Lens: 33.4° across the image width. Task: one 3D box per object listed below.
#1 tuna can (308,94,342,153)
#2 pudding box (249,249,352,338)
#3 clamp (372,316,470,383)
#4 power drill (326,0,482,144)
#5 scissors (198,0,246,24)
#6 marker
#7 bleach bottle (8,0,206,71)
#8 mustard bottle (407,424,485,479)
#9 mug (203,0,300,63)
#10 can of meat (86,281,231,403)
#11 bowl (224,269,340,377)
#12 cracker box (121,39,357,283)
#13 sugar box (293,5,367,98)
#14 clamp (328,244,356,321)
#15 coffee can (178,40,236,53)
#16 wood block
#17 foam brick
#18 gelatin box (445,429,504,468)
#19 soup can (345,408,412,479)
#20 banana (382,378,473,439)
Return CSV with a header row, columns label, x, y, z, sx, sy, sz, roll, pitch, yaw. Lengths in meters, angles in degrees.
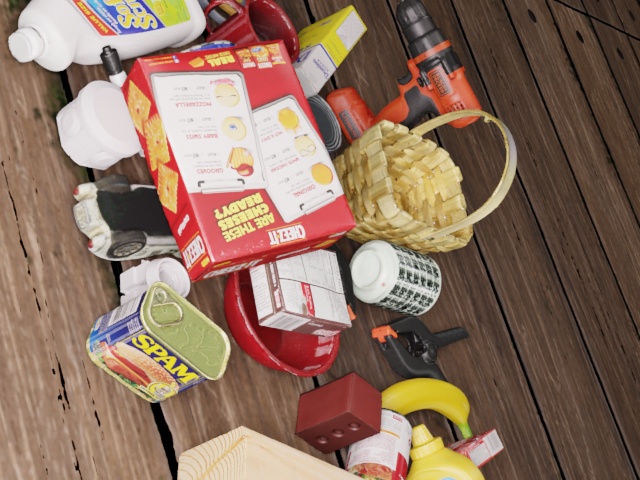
label,x,y,z,sx,sy,sz,roll,pitch,yaw
tuna can,-0.012,-0.146,1.367,0.086,0.034,0.086,33,43,-37
pudding box,-0.021,0.048,1.107,0.113,0.039,0.090,18,52,-49
clamp,0.132,0.154,1.342,0.171,0.039,0.120,18,58,-39
power drill,0.102,-0.207,1.426,0.057,0.188,0.184,-33,95,-55
scissors,-0.083,-0.283,1.388,0.201,0.016,0.096,26,47,-43
marker,-0.196,-0.142,1.089,0.020,0.020,0.121,-62,140,-52
bleach bottle,-0.224,-0.224,1.113,0.102,0.068,0.250,62,36,-9
mustard bottle,0.148,0.300,1.204,0.058,0.096,0.191,-15,79,-55
mug,-0.092,-0.243,1.285,0.117,0.082,0.093,42,38,-28
can of meat,-0.147,0.096,0.963,0.102,0.084,0.057,43,38,-26
bowl,-0.050,0.077,1.133,0.161,0.055,0.162,32,43,-37
cracker box,-0.081,-0.081,1.047,0.163,0.072,0.214,-14,76,-31
sugar box,-0.015,-0.229,1.353,0.048,0.094,0.176,56,39,-18
clamp,-0.008,0.002,1.263,0.164,0.036,0.210,-19,79,-56
coffee can,-0.112,-0.130,1.158,0.102,0.103,0.140,-12,76,-56
wood block,-0.028,0.259,1.000,0.205,0.091,0.090,32,43,-37
foam brick,0.021,0.184,1.132,0.053,0.078,0.051,40,38,-30
gelatin box,0.168,0.261,1.281,0.089,0.073,0.030,-15,79,-56
soup can,0.062,0.241,1.155,0.068,0.069,0.102,44,37,-25
banana,0.122,0.199,1.278,0.197,0.037,0.069,12,63,-41
